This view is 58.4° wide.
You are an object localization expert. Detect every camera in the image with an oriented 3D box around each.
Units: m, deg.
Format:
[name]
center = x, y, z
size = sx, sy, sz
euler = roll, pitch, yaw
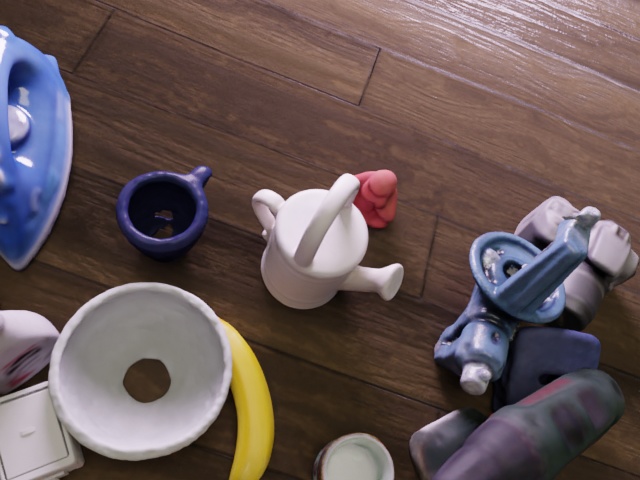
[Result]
[camera]
center = 0.315, 0.034, 0.716
size = 0.143, 0.100, 0.137
euler = 35, 64, 3

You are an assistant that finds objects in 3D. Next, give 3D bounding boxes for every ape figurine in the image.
[ape figurine]
center = 0.065, -0.056, 0.697
size = 0.076, 0.092, 0.077
euler = -35, 79, -24

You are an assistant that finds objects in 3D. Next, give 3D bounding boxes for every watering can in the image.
[watering can]
center = 0.007, 0.000, 0.601
size = 0.173, 0.194, 0.101
euler = 16, 64, -6

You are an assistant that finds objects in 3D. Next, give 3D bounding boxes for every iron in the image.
[iron]
center = -0.328, -0.111, 0.595
size = 0.119, 0.141, 0.258
euler = -6, 69, -16

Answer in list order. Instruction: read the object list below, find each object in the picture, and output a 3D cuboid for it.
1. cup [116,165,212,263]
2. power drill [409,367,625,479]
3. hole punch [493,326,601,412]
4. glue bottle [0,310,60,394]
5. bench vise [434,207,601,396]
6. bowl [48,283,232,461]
[cup]
center = -0.162, -0.024, 0.625
size = 0.091, 0.095, 0.118
euler = 36, 64, 3
[power drill]
center = 0.168, 0.198, 0.548
size = 0.230, 0.208, 0.075
euler = -21, 73, -21
[hole punch]
center = 0.260, 0.156, 0.654
size = 0.109, 0.091, 0.101
euler = 9, 65, -10
[glue bottle]
center = -0.278, 0.089, 0.503
size = 0.037, 0.173, 0.078
euler = 41, 64, 6
[bench vise]
center = 0.219, 0.066, 0.611
size = 0.121, 0.219, 0.207
euler = 14, 64, -7
[bowl]
center = -0.172, 0.131, 0.566
size = 0.167, 0.074, 0.167
euler = 5, 66, -12
